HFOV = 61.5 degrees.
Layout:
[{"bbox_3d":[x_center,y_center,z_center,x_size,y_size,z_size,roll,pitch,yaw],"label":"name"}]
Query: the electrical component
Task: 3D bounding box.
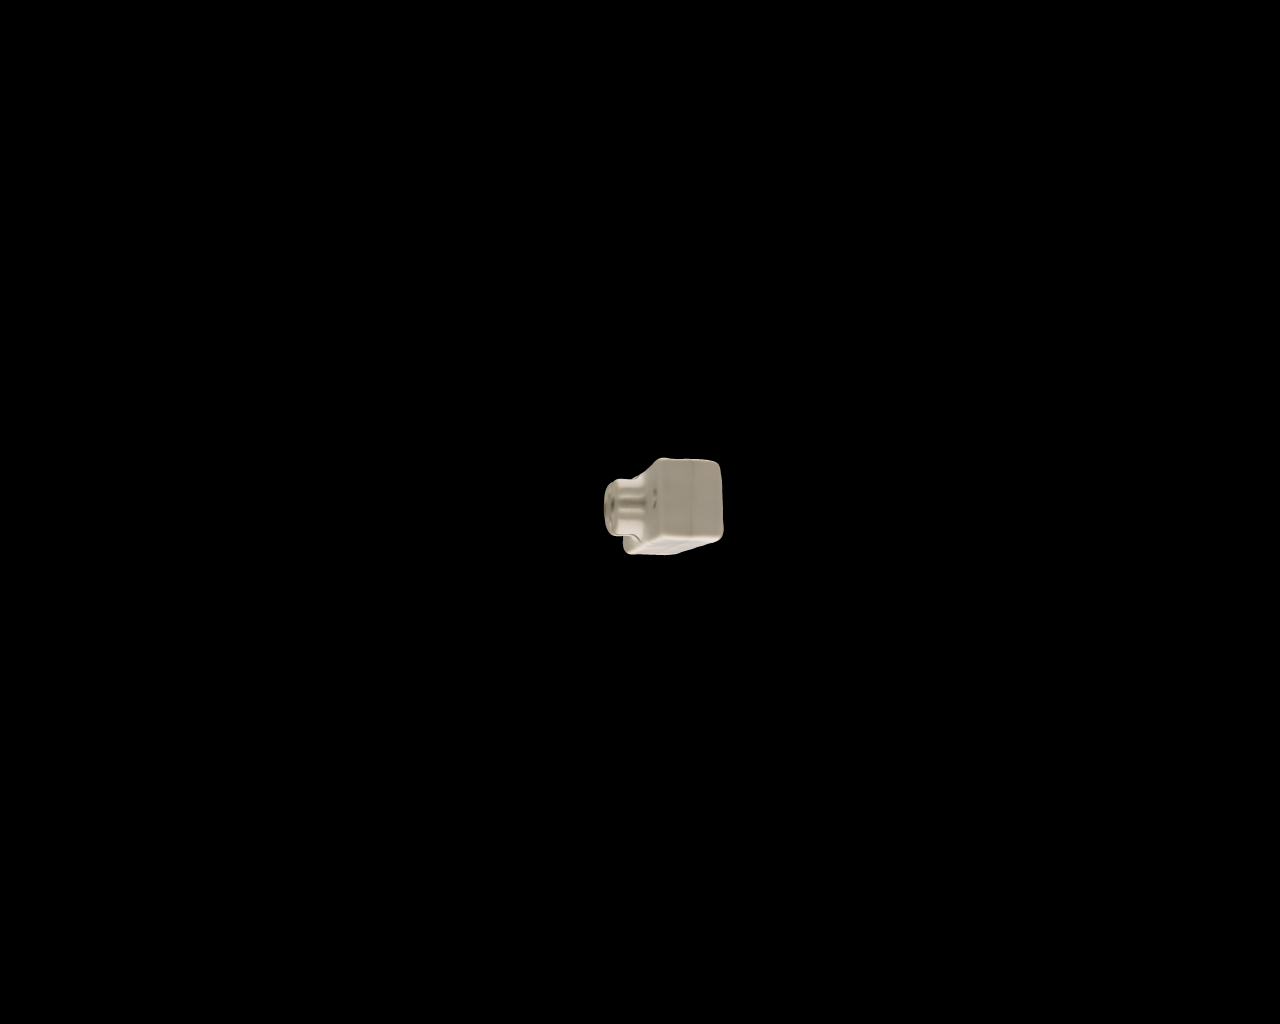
[{"bbox_3d":[0.001,-0.003,0.650,0.076,0.047,0.083,3,-10,-15],"label":"electrical component"}]
